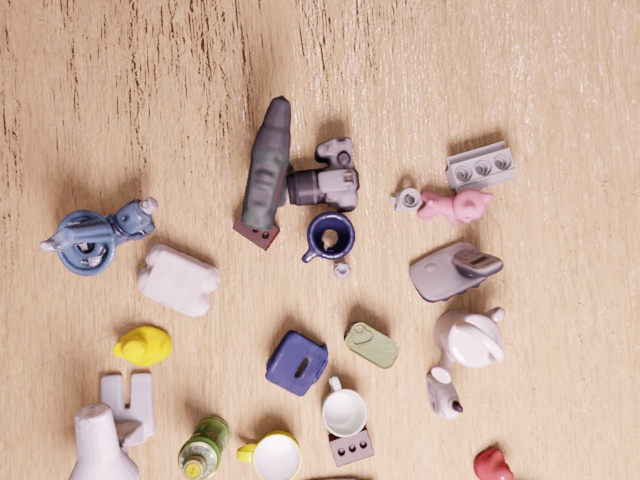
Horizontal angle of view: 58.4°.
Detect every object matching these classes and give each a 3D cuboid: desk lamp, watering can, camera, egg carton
[{"bbox_3d":[-0.368,0.353,1.004,0.118,0.213,0.203,-4,86,-3],"label":"desk lamp"},{"bbox_3d":[0.278,0.192,1.056,0.101,0.194,0.173,25,85,-1],"label":"watering can"},{"bbox_3d":[0.003,-0.123,1.110,0.137,0.100,0.143,-7,86,-3],"label":"camera"},{"bbox_3d":[-0.271,0.079,1.099,0.150,0.069,0.107,23,85,-1],"label":"egg carton"}]

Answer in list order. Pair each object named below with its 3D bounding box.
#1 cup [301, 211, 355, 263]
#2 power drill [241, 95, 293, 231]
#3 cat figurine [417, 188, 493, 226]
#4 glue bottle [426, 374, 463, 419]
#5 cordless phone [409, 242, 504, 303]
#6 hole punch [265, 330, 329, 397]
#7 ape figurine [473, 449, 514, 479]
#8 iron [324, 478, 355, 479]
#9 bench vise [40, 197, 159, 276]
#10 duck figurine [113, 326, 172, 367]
[{"bbox_3d":[0.010,0.004,1.105,0.118,0.095,0.092,-44,89,-5],"label":"cup"},{"bbox_3d":[-0.092,-0.128,1.052,0.075,0.208,0.230,11,86,-2],"label":"power drill"},{"bbox_3d":[0.263,-0.068,1.111,0.128,0.117,0.067,5,86,-2],"label":"cat figurine"},{"bbox_3d":[0.235,0.296,1.057,0.037,0.173,0.078,-6,86,-3],"label":"glue bottle"},{"bbox_3d":[0.254,0.061,1.068,0.147,0.185,0.094,-27,88,-4],"label":"cordless phone"},{"bbox_3d":[-0.041,0.234,1.089,0.101,0.091,0.109,31,85,0],"label":"hole punch"},{"bbox_3d":[0.339,0.443,1.093,0.076,0.092,0.078,11,86,-2],"label":"ape figurine"},{"bbox_3d":[-0.013,0.521,1.046,0.258,0.141,0.119,-4,86,-3],"label":"iron"},{"bbox_3d":[-0.400,-0.024,1.024,0.121,0.219,0.207,40,85,1],"label":"bench vise"},{"bbox_3d":[-0.336,0.203,1.079,0.104,0.086,0.077,-2,86,-3],"label":"duck figurine"}]
